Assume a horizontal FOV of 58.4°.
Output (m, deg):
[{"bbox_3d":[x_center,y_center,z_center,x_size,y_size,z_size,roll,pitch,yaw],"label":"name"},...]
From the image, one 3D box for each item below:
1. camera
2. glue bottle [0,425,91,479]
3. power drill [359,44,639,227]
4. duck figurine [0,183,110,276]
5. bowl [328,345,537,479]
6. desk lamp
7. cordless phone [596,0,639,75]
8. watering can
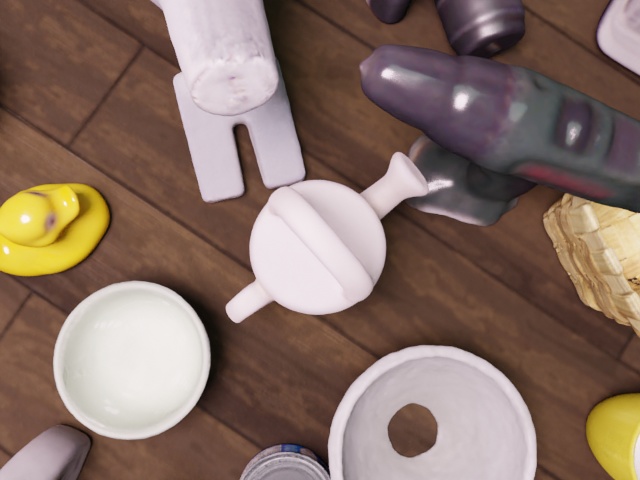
[{"bbox_3d":[0.120,-0.233,0.506,0.143,0.100,0.137,-17,86,-5],"label":"camera"},{"bbox_3d":[-0.220,0.189,0.410,0.037,0.173,0.078,22,84,-1],"label":"glue bottle"},{"bbox_3d":[0.129,-0.067,0.438,0.229,0.208,0.076,13,84,-2],"label":"power drill"},{"bbox_3d":[-0.234,-0.012,0.471,0.104,0.086,0.077,-29,87,-6],"label":"duck figurine"},{"bbox_3d":[0.088,0.169,0.481,0.167,0.074,0.167,0,85,-4],"label":"bowl"},{"bbox_3d":[-0.072,-0.151,0.430,0.118,0.213,0.203,-15,86,-5],"label":"desk lamp"},{"bbox_3d":[0.340,-0.202,0.476,0.147,0.185,0.094,25,84,-1],"label":"cordless phone"},{"bbox_3d":[0.002,0.000,0.431,0.101,0.194,0.173,30,84,0],"label":"watering can"}]
